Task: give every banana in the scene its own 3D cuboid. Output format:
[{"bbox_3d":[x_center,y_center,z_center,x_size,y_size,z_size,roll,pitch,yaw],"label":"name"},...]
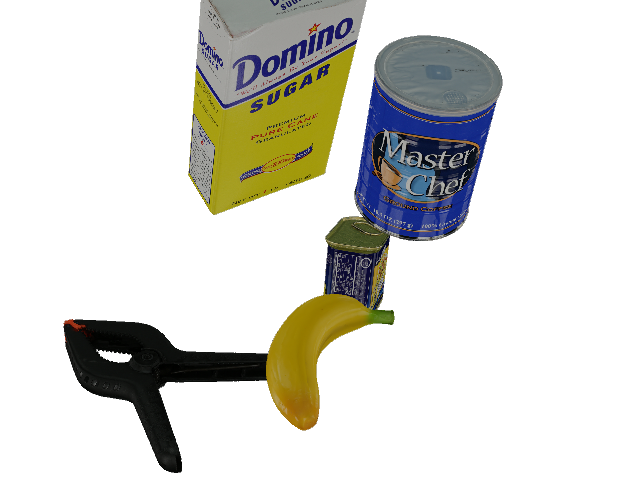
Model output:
[{"bbox_3d":[-0.003,0.081,0.811,0.070,0.037,0.197,8,23,20],"label":"banana"}]

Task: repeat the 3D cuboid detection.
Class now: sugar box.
[{"bbox_3d":[-0.031,-0.094,0.674,0.093,0.048,0.176,-23,-24,-22],"label":"sugar box"}]

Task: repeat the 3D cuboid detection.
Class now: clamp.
[{"bbox_3d":[-0.147,0.118,0.978,0.210,0.036,0.164,26,38,32],"label":"clamp"}]

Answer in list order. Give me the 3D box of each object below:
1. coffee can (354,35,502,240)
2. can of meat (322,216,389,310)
[{"bbox_3d":[0.087,-0.085,0.894,0.102,0.140,0.103,4,44,-4],"label":"coffee can"},{"bbox_3d":[0.037,0.030,1.086,0.057,0.084,0.102,9,18,12],"label":"can of meat"}]
